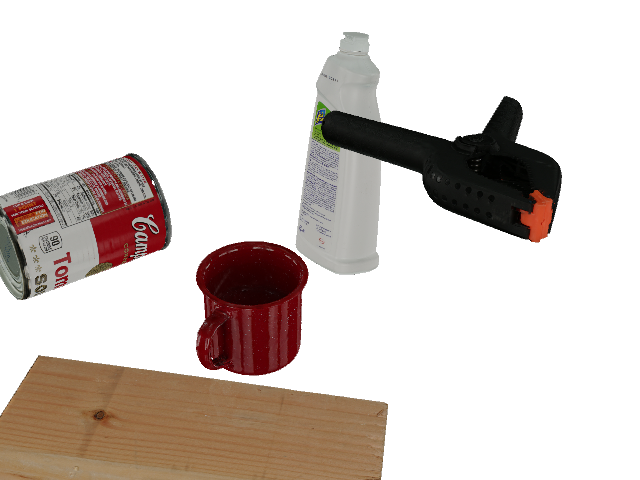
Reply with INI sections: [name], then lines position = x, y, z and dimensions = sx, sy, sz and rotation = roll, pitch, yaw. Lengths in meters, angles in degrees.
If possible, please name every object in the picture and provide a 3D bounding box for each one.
[mug]
position = -0.063, 0.066, 0.897
dimensions = 0.093, 0.081, 0.117
rotation = 20, 40, 24
[wood block]
position = -0.071, 0.136, 0.598
dimensions = 0.206, 0.090, 0.090
rotation = 8, 29, 4
[bleach bottle]
position = 0.029, -0.097, 1.156
dimensions = 0.067, 0.251, 0.103
rotation = -9, 25, -36
[clamp]
position = 0.096, -0.056, 0.751
dimensions = 0.164, 0.036, 0.210
rotation = -5, 27, -10
[soup can]
position = -0.157, -0.010, 0.687
dimensions = 0.102, 0.068, 0.069
rotation = -22, 11, -29
